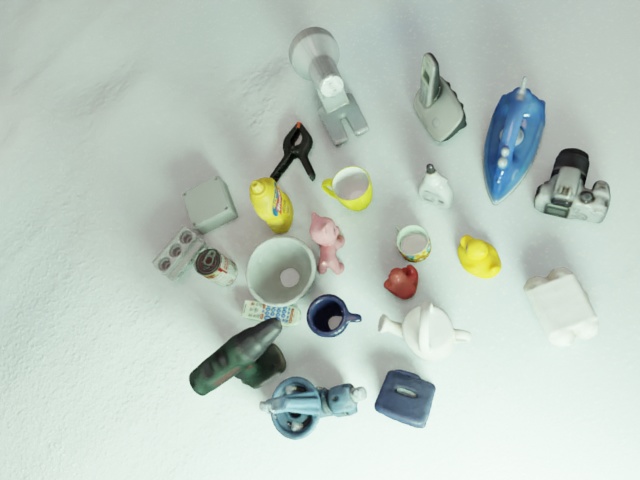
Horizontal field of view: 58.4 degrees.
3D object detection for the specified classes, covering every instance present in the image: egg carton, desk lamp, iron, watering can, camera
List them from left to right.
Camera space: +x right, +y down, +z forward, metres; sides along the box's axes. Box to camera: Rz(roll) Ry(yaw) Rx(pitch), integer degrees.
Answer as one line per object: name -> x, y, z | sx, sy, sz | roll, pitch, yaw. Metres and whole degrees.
desk lamp -> 0.023, -0.368, 1.356 | 0.118, 0.203, 0.214 | -27, -24, 6
watering can -> 0.203, 0.179, 1.122 | 0.172, 0.101, 0.194 | -17, -23, 10
iron -> 0.411, -0.216, 1.232 | 0.118, 0.258, 0.142 | 14, -15, 20
egg carton -> 0.476, 0.132, 1.130 | 0.107, 0.150, 0.069 | -23, -23, 7
camera -> 0.531, -0.120, 1.187 | 0.142, 0.137, 0.101 | 14, -14, 20

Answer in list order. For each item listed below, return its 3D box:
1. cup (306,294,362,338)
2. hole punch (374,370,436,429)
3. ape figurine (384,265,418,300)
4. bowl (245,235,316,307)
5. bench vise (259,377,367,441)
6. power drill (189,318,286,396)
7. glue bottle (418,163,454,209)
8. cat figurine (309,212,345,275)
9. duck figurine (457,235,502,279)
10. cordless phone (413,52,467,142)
cup -> 0.039, 0.170, 1.226 | 0.117, 0.092, 0.095 | 1, -19, 16
hole punch -> 0.169, 0.313, 1.141 | 0.108, 0.101, 0.091 | 14, -15, 20
ape figurine -> 0.171, 0.085, 1.221 | 0.077, 0.076, 0.092 | -16, -23, 10
bowl -> -0.080, 0.078, 1.304 | 0.167, 0.167, 0.075 | 0, -19, 16
bench vise -> -0.023, 0.310, 1.126 | 0.207, 0.121, 0.220 | -32, -24, 3
power drill -> -0.149, 0.247, 1.190 | 0.229, 0.075, 0.209 | -34, -25, 2
glue bottle -> 0.244, -0.121, 1.228 | 0.078, 0.037, 0.173 | 23, -11, 22
cat figurine -> 0.012, 0.005, 1.280 | 0.067, 0.128, 0.118 | -5, -20, 14
duck figurine -> 0.332, 0.030, 1.198 | 0.104, 0.077, 0.086 | 47, -2, 24
cordless phone -> 0.265, -0.322, 1.287 | 0.094, 0.147, 0.185 | -30, -24, 4
